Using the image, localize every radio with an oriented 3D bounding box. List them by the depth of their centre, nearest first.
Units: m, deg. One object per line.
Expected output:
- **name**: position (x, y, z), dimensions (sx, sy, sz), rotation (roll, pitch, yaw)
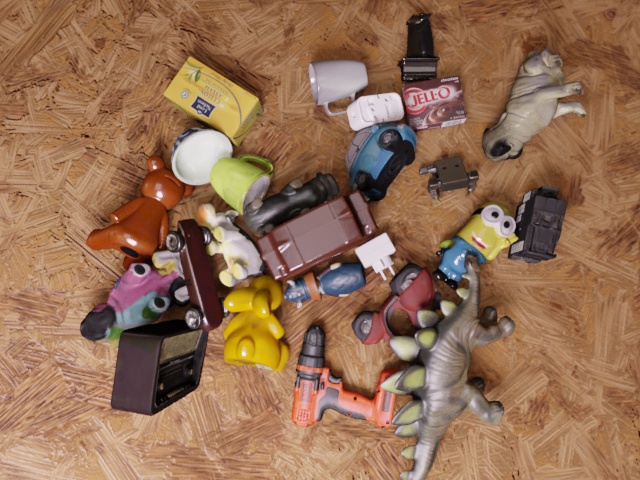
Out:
- **radio**: position (-0.268, 0.211, 0.927), dimensions (0.073, 0.229, 0.131), rotation (8, 87, 9)

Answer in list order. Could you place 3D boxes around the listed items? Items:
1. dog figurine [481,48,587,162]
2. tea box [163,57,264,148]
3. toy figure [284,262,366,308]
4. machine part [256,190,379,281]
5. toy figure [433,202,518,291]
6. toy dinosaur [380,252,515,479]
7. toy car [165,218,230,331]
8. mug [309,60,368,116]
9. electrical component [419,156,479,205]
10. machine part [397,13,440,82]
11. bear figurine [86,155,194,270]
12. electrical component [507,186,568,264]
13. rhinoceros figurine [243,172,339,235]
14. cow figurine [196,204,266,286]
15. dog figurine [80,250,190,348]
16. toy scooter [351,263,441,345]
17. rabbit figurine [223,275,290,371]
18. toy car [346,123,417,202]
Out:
- **dog figurine**: position (0.374, -0.254, 1.016), dimensions (0.191, 0.121, 0.172), rotation (-29, 47, 17)
- **tea box**: position (-0.209, -0.272, 1.066), dimensions (0.170, 0.068, 0.098), rotation (31, 85, 6)
- **toy figure**: position (0.009, 0.083, 1.010), dimensions (0.155, 0.057, 0.064), rotation (-15, 76, 7)
- **machine part**: position (-0.002, -0.003, 0.948), dimensions (0.201, 0.201, 0.087), rotation (-26, 85, 0)
- **toy figure**: position (0.280, 0.006, 0.989), dimensions (0.082, 0.089, 0.180), rotation (37, 97, -23)
- **toy dinosaur**: position (0.208, 0.250, 0.924), dimensions (0.199, 0.105, 0.471), rotation (10, 88, -12)
- **toy car**: position (-0.219, 0.063, 0.955), dimensions (0.053, 0.089, 0.202), rotation (-15, 92, 34)
- **mug**: position (0.041, -0.302, 1.048), dimensions (0.107, 0.081, 0.109), rotation (-14, 87, -6)
- **electrical component**: position (0.249, -0.115, 1.027), dimensions (0.102, 0.045, 0.078), rotation (-16, 54, -1)
- **machine part**: position (0.196, -0.381, 1.067), dimensions (0.084, 0.039, 0.138), rotation (2, 84, 10)
- **bear figurine**: position (-0.338, -0.054, 1.035), dimensions (0.132, 0.120, 0.196), rotation (-18, 47, 42)
- **electrical component**: position (0.391, -0.028, 0.968), dimensions (0.058, 0.115, 0.134), rotation (14, 85, 3)
- **rhinoceros figurine**: position (-0.050, -0.067, 1.005), dimensions (0.190, 0.112, 0.073), rotation (-27, 89, -13)
- **cow figurine**: position (-0.165, 0.000, 1.021), dimensions (0.068, 0.098, 0.167), rotation (-38, 75, 39)
- **dog figurine**: position (-0.343, 0.119, 1.012), dimensions (0.219, 0.191, 0.108), rotation (-36, 86, 33)
- **toy scooter**: position (0.160, 0.140, 0.983), dimensions (0.135, 0.075, 0.184), rotation (42, 89, 5)
- **rabbit figurine**: position (-0.119, 0.139, 0.978), dimensions (0.122, 0.162, 0.173), rotation (8, 65, 17)
- **toy car**: position (0.104, -0.157, 1.020), dimensions (0.103, 0.109, 0.161), rotation (40, 99, 32)
